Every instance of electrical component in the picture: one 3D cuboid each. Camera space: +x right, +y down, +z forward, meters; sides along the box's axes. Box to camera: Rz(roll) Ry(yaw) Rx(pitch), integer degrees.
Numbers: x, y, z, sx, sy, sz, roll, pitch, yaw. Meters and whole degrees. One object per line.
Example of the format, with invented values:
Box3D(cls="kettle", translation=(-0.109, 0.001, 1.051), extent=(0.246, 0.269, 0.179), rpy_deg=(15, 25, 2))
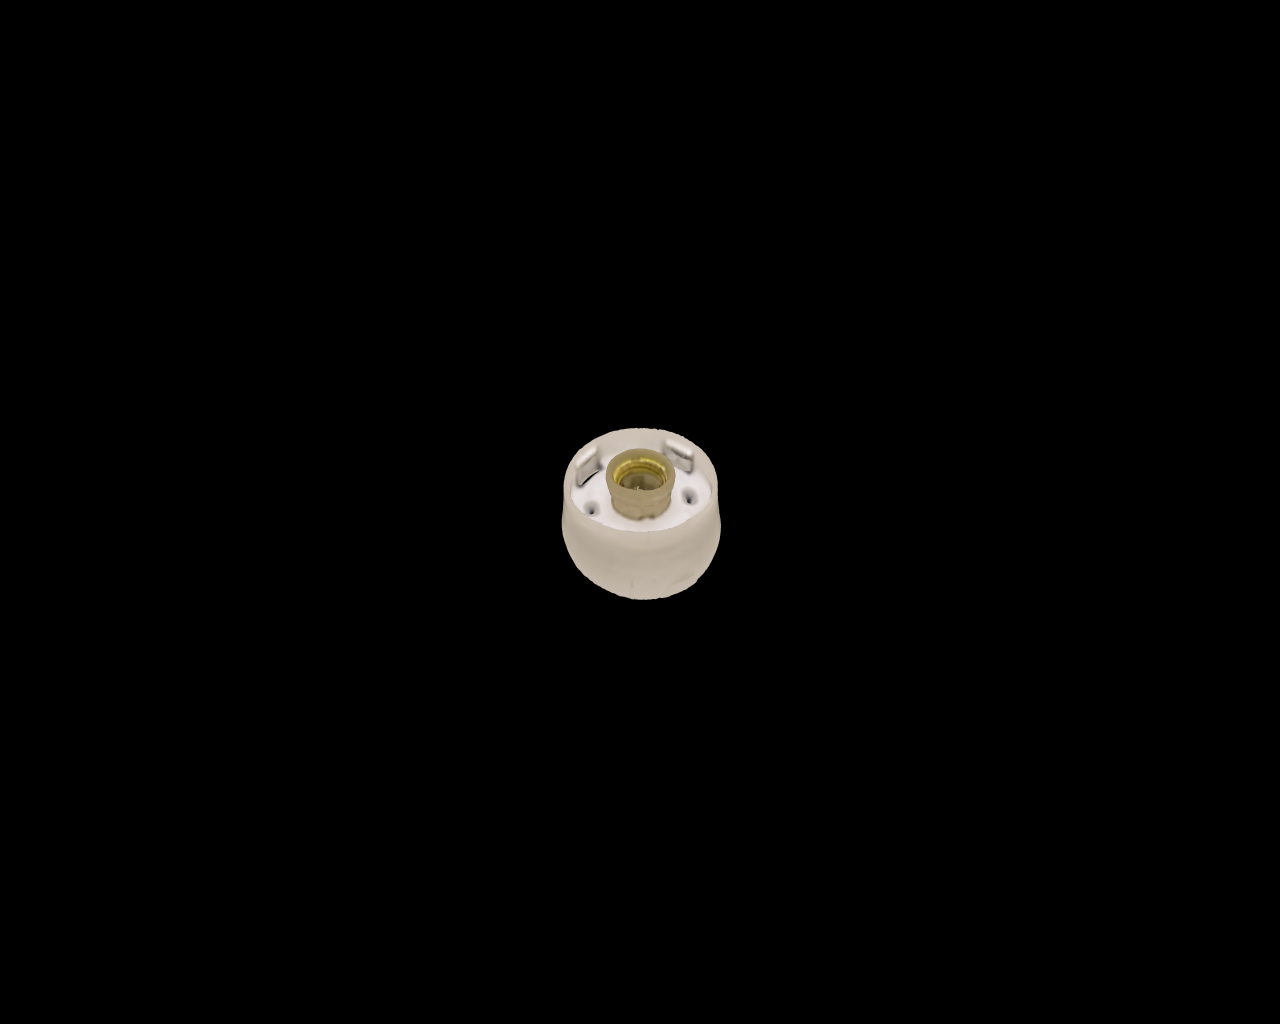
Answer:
Box3D(cls="electrical component", translation=(0.001, -0.003, 0.650), extent=(0.099, 0.099, 0.064), rpy_deg=(0, -43, 0))
